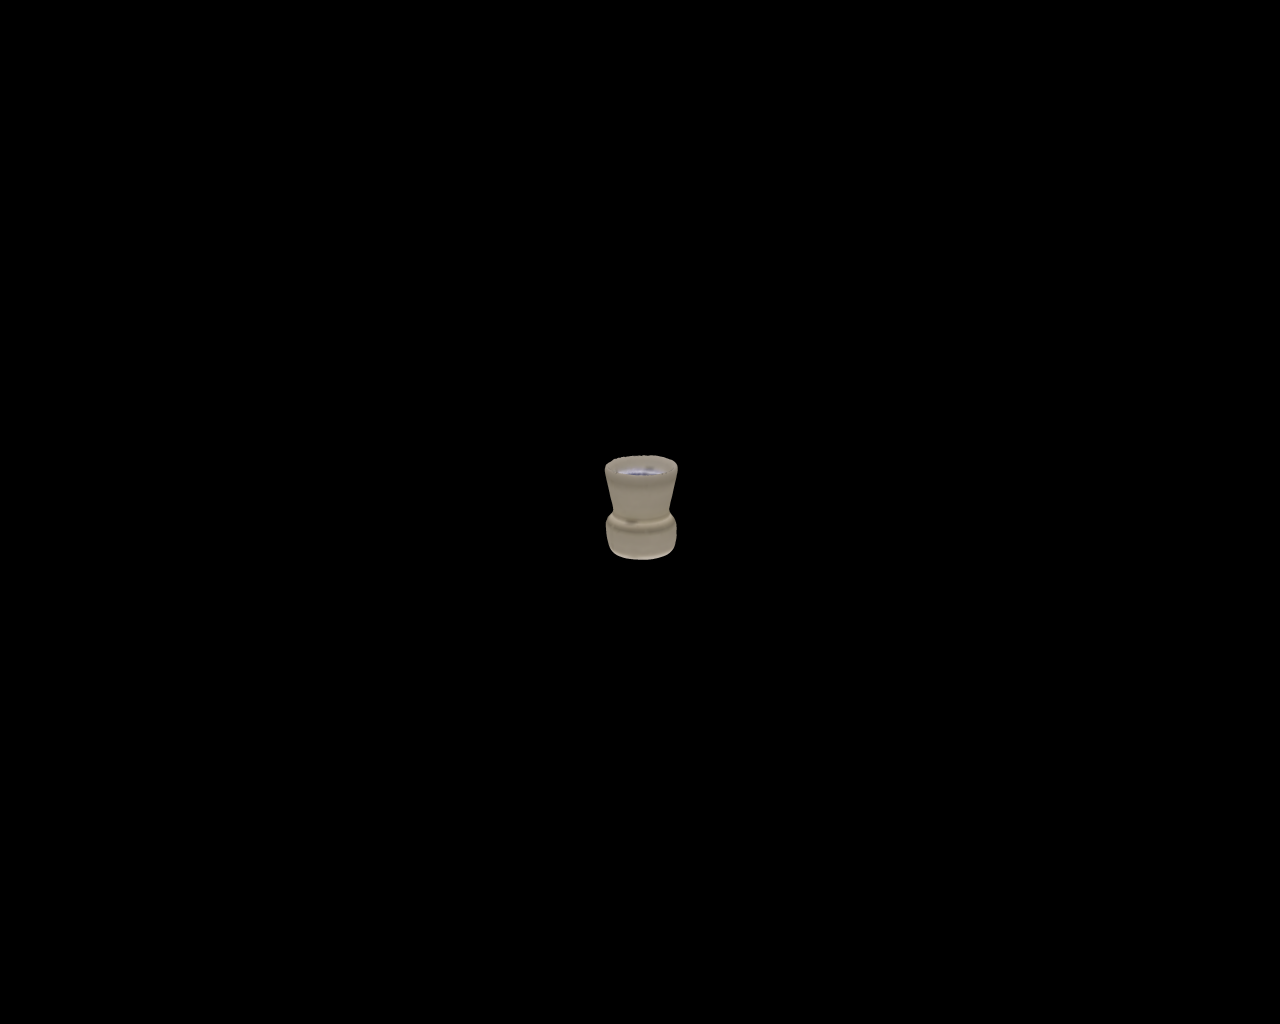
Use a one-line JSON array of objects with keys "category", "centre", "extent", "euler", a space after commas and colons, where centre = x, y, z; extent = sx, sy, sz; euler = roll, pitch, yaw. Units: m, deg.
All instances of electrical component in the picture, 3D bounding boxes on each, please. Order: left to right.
[{"category": "electrical component", "centre": [0.001, -0.003, 0.650], "extent": [0.045, 0.055, 0.045], "euler": [0, 19, 0]}]
